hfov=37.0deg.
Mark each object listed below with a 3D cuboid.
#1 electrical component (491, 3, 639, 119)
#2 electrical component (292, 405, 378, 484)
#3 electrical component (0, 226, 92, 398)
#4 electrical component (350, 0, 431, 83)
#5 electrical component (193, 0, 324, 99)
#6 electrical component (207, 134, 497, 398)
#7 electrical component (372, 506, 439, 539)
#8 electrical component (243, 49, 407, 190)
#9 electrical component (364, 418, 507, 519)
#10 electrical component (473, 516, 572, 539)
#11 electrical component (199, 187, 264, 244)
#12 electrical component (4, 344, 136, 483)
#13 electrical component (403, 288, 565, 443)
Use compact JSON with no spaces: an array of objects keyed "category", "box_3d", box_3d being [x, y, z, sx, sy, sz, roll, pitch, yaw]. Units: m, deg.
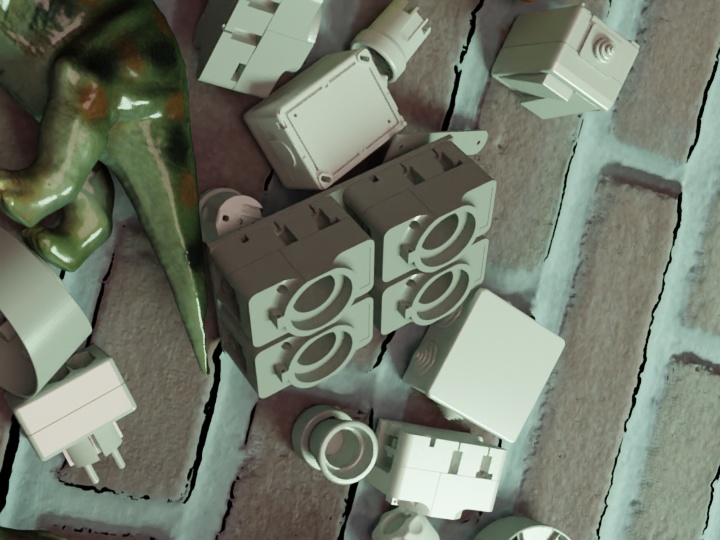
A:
[{"category":"electrical component","box_3d":[0.149,-0.147,0.776,0.062,0.096,0.061,29,84,-26]},{"category":"electrical component","box_3d":[-0.019,0.121,0.753,0.045,0.055,0.045,-4,98,-25]},{"category":"electrical component","box_3d":[-0.207,0.022,0.628,0.064,0.099,0.099,-45,113,-21]},{"category":"electrical component","box_3d":[0.022,-0.159,0.746,0.040,0.040,0.046,46,71,-23]},{"category":"electrical component","box_3d":[-0.061,-0.158,0.674,0.056,0.089,0.050,12,47,-27]},{"category":"electrical component","box_3d":[0.000,0.000,0.713,0.186,0.060,0.105,-26,143,-22]},{"category":"electrical component","box_3d":[0.041,0.209,0.801,0.043,0.043,0.062,-41,114,-16]},{"category":"electrical component","box_3d":[-0.021,-0.104,0.723,0.096,0.061,0.061,-40,114,-23]},{"category":"electrical component","box_3d":[0.055,0.148,0.796,0.089,0.050,0.055,14,91,-27]},{"category":"electrical component","box_3d":[0.128,0.244,0.836,0.099,0.064,0.099,-4,98,-25]},{"category":"electrical component","box_3d":[-0.086,-0.033,0.706,0.040,0.046,0.040,-4,98,-25]},{"category":"electrical component","box_3d":[-0.175,0.098,0.679,0.066,0.047,0.076,-29,109,-20]},{"category":"electrical component","box_3d":[0.091,0.068,0.803,0.100,0.048,0.099,32,83,-26]}]
